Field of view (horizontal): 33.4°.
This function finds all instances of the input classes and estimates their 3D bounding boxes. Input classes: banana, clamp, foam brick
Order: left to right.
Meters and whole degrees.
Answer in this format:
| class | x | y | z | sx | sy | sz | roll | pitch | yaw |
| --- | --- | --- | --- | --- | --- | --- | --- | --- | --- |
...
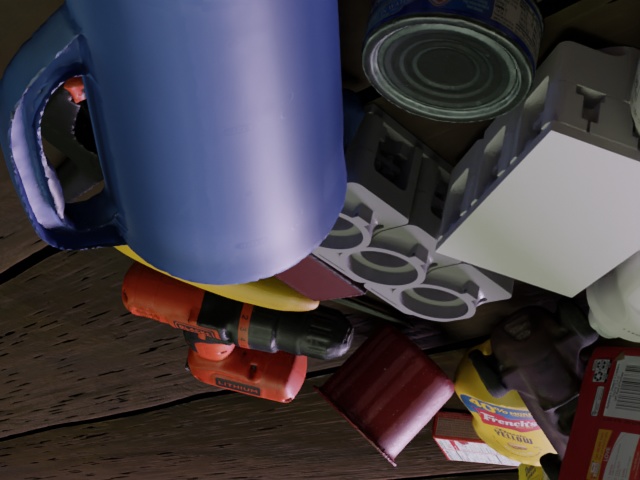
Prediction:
| class | x | y | z | sx | sy | sz | roll | pitch | yaw |
| --- | --- | --- | --- | --- | --- | --- | --- | --- | --- |
| clamp | -0.116 | -0.053 | 0.689 | 0.164 | 0.036 | 0.210 | 12 | 158 | 2 |
| banana | -0.083 | 0.011 | 0.726 | 0.070 | 0.037 | 0.197 | 11 | 167 | 44 |
| foam brick | -0.005 | 0.001 | 0.720 | 0.051 | 0.053 | 0.078 | -11 | 145 | 42 |

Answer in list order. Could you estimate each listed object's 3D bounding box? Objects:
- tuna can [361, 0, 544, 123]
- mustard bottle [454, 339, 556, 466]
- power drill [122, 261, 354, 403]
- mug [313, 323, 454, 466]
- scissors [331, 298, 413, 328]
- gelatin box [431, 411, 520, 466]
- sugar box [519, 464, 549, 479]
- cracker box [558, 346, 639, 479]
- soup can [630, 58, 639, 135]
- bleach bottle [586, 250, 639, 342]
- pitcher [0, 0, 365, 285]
| class | x | y | z | sx | sy | sz | roll | pitch | yaw |
| --- | --- | --- | --- | --- | --- | --- | --- | --- | --- |
| tuna can | 0.064 | -0.094 | 0.519 | 0.086 | 0.033 | 0.086 | 12 | 154 | 6 |
| mustard bottle | 0.162 | 0.129 | 0.883 | 0.096 | 0.058 | 0.191 | 12 | 155 | 27 |
| power drill | -0.057 | 0.079 | 0.879 | 0.184 | 0.057 | 0.187 | 15 | 158 | 12 |
| mug | 0.052 | 0.121 | 0.880 | 0.093 | 0.081 | 0.117 | 45 | 174 | -13 |
| scissors | -0.016 | 0.027 | 0.817 | 0.201 | 0.016 | 0.096 | 16 | 160 | -2 |
| gelatin box | 0.161 | 0.196 | 1.050 | 0.089 | 0.030 | 0.073 | 2 | 153 | 22 |
| sugar box | 0.288 | 0.232 | 1.013 | 0.176 | 0.048 | 0.093 | 10 | 151 | -13 |
| cracker box | 0.251 | 0.191 | 0.760 | 0.072 | 0.164 | 0.213 | -1 | 153 | 46 |
| soup can | 0.170 | -0.083 | 0.448 | 0.068 | 0.068 | 0.102 | 9 | 154 | 12 |
| bleach bottle | 0.217 | 0.007 | 0.612 | 0.102 | 0.068 | 0.251 | 19 | 156 | -7 |
| pitcher | -0.060 | -0.086 | 0.483 | 0.145 | 0.149 | 0.243 | 16 | 151 | 9 |
